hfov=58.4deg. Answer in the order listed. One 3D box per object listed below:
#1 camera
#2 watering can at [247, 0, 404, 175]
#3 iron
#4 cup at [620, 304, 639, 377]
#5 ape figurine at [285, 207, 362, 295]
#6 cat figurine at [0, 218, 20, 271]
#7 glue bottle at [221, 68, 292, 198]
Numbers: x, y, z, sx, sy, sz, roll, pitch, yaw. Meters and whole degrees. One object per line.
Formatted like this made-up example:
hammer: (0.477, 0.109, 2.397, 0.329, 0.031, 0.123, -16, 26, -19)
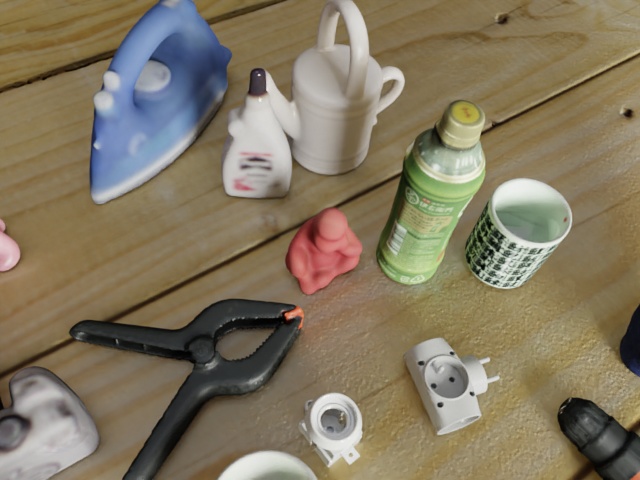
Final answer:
camera: (-0.273, 0.137, 0.452, 0.143, 0.101, 0.136, -27, 64, -22)
watering can: (0.012, -0.166, 0.625, 0.173, 0.194, 0.100, -35, 67, -25)
iron: (-0.194, -0.176, 0.639, 0.118, 0.141, 0.258, 19, 57, 6)
cup: (0.326, 0.106, 0.543, 0.091, 0.095, 0.118, 35, 60, 16)
ape figurine: (0.005, 0.002, 0.576, 0.078, 0.092, 0.076, 5, 57, -3)
cat figurine: (-0.359, 0.000, 0.521, 0.128, 0.118, 0.067, -36, 67, -25)
glue bottle: (-0.066, -0.108, 0.591, 0.078, 0.173, 0.037, -2, 57, -7)
